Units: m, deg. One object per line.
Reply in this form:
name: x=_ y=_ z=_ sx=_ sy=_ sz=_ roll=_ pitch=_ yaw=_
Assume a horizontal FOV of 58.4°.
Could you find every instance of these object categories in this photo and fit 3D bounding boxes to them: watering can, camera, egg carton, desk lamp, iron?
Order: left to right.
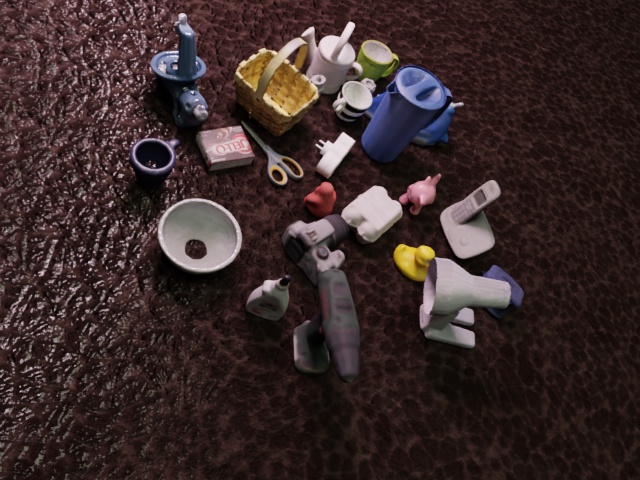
camera: x=0.012 y=0.004 z=1.257 sx=0.137 sy=0.100 sz=0.143 roll=-31 pitch=78 yaw=-33
watering can: x=0.032 y=-0.483 z=1.482 sx=0.173 sy=0.194 sz=0.101 roll=11 pitch=59 yaw=-17
egg carton: x=0.123 y=-0.061 z=1.360 sx=0.107 sy=0.069 sz=0.150 roll=45 pitch=55 yaw=6
iron: x=0.248 y=-0.355 z=1.534 sx=0.259 sy=0.141 sz=0.118 roll=15 pitch=58 yaw=-14
desk lamp: x=0.294 y=0.134 z=1.235 sx=0.203 sy=0.213 sz=0.118 roll=15 pitch=58 yaw=-14

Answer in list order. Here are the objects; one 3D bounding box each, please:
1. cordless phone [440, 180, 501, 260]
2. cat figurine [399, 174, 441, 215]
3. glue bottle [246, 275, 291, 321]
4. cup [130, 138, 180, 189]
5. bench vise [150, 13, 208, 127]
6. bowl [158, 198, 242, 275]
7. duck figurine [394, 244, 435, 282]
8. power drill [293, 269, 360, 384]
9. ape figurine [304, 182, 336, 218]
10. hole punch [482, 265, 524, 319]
cordless phone: x=0.385 y=-0.048 z=1.393 sx=0.094 sy=0.185 sz=0.147 roll=-10 pitch=67 yaw=-27
cat figurine: x=0.258 y=-0.121 z=1.421 sx=0.067 sy=0.117 sz=0.128 roll=46 pitch=55 yaw=7
glue bottle: x=-0.088 y=0.106 z=1.113 sx=0.078 sy=0.173 sz=0.037 roll=18 pitch=57 yaw=-12
cup: x=-0.344 y=-0.160 z=1.202 sx=0.091 sy=0.095 sz=0.118 roll=41 pitch=55 yaw=3
bench vise: x=-0.287 y=-0.373 z=1.270 sx=0.207 sy=0.219 sz=0.122 roll=47 pitch=56 yaw=7
bowl: x=-0.247 y=0.004 z=1.163 sx=0.168 sy=0.074 sz=0.167 roll=10 pitch=59 yaw=-17
duck figurine: x=0.229 y=0.042 z=1.337 sx=0.104 sy=0.086 sz=0.078 roll=38 pitch=55 yaw=1
power drill: x=0.016 y=0.182 z=1.093 sx=0.076 sy=0.208 sz=0.229 roll=6 pitch=60 yaw=-19
ape figurine: x=0.007 y=-0.100 z=1.319 sx=0.078 sy=0.092 sz=0.076 roll=1 pitch=62 yaw=-22
hole punch: x=0.437 y=0.115 z=1.381 sx=0.108 sy=0.091 sz=0.101 roll=44 pitch=55 yaw=5
